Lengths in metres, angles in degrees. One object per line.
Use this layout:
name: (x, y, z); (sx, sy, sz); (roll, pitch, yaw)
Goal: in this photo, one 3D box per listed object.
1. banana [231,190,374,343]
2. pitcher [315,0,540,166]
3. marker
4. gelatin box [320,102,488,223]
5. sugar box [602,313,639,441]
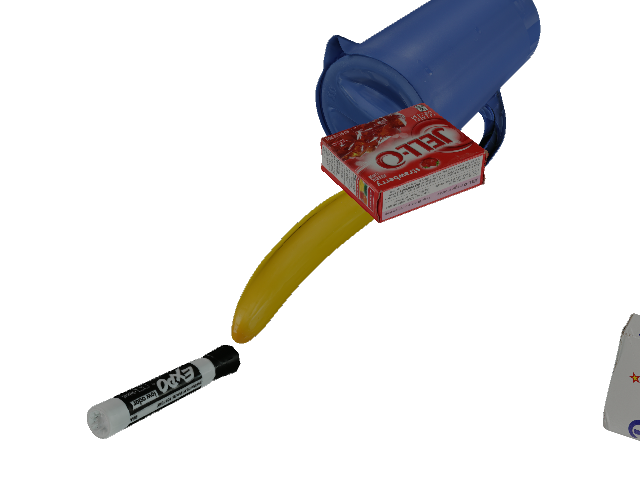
banana: (-0.007, 0.012, 0.895); (0.037, 0.198, 0.069); (49, -1, 38)
pitcher: (0.122, -0.162, 1.055); (0.145, 0.149, 0.242); (23, 46, 30)
marker: (-0.088, 0.086, 0.627); (0.020, 0.020, 0.120); (0, 13, 34)
gelatin box: (0.056, -0.054, 0.717); (0.089, 0.030, 0.073); (-21, 43, -23)
sugar box: (0.312, 0.127, 0.815); (0.176, 0.093, 0.048); (15, 28, 22)
